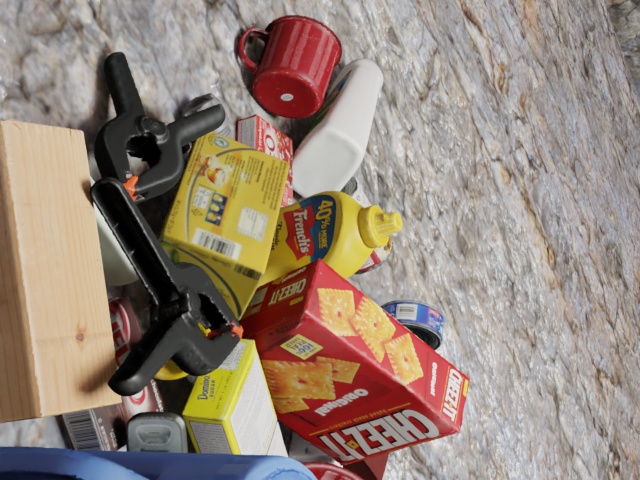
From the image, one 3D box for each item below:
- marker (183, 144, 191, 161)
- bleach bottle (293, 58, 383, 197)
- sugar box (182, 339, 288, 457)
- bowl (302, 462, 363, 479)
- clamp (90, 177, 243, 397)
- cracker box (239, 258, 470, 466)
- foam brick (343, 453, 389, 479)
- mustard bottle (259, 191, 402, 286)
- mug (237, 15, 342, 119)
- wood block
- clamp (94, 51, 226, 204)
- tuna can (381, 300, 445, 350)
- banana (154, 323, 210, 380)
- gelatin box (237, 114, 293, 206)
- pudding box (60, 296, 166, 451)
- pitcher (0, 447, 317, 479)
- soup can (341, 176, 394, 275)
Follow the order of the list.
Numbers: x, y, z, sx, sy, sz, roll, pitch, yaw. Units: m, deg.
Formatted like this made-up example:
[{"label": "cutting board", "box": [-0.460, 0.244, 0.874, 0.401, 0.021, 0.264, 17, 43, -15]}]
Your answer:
[{"label": "marker", "box": [-0.118, -0.067, 1.062, 0.121, 0.020, 0.020, 54, 36, -36]}, {"label": "bleach bottle", "box": [0.027, -0.149, 1.291, 0.068, 0.103, 0.250, 34, 33, -10]}, {"label": "sugar box", "box": [-0.074, 0.180, 0.969, 0.093, 0.048, 0.176, -69, 159, -44]}, {"label": "bowl", "box": [0.002, 0.304, 1.054, 0.162, 0.055, 0.162, 20, 45, -21]}, {"label": "clamp", "box": [-0.115, 0.064, 0.835, 0.209, 0.036, 0.164, 47, 32, -58]}, {"label": "cracker box", "box": [0.011, 0.125, 1.016, 0.213, 0.164, 0.072, 40, 46, -26]}, {"label": "foam brick", "box": [0.036, 0.230, 1.185, 0.078, 0.053, 0.051, 58, 34, -32]}, {"label": "mustard bottle", "box": [-0.007, 0.001, 1.053, 0.058, 0.192, 0.096, 43, 44, -46]}, {"label": "mug", "box": [-0.039, -0.196, 1.196, 0.117, 0.093, 0.081, 27, 56, -17]}, {"label": "wood block", "box": [-0.218, 0.026, 0.776, 0.090, 0.090, 0.206, 2, 78, -61]}, {"label": "clamp", "box": [-0.143, -0.089, 0.942, 0.120, 0.039, 0.171, 16, 48, -17]}, {"label": "tuna can", "box": [0.112, 0.110, 1.334, 0.086, 0.086, 0.033, 46, 44, -44]}, {"label": "banana", "box": [-0.125, 0.082, 0.936, 0.069, 0.037, 0.197, 54, 13, -16]}, {"label": "gelatin box", "box": [-0.059, -0.081, 1.160, 0.073, 0.030, 0.089, 31, 53, -53]}, {"label": "pudding box", "box": [-0.177, 0.111, 0.868, 0.089, 0.039, 0.113, -28, 104, -62]}, {"label": "pitcher", "box": [-0.120, 0.199, 0.725, 0.149, 0.243, 0.145, -3, 83, -54]}, {"label": "soup can", "box": [0.036, -0.018, 1.266, 0.102, 0.069, 0.068, 58, 35, -30]}]
